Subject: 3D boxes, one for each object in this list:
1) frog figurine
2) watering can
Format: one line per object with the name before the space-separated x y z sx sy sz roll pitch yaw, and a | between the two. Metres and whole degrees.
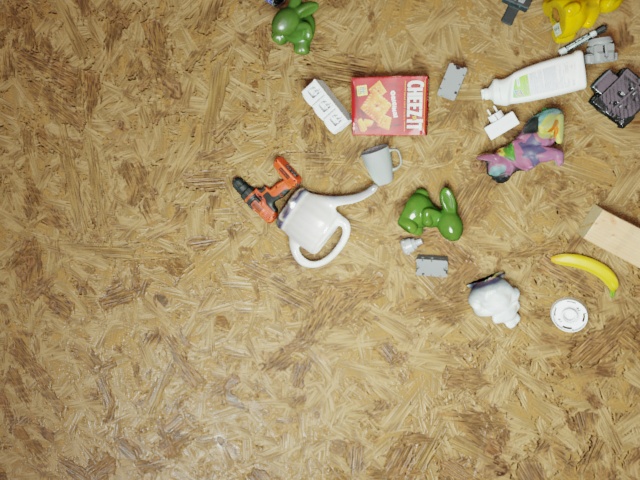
frog figurine | 0.501 0.181 1.457 0.137 0.122 0.160 -24 83 0
watering can | 0.005 -0.078 1.551 0.225 0.105 0.343 37 110 7
